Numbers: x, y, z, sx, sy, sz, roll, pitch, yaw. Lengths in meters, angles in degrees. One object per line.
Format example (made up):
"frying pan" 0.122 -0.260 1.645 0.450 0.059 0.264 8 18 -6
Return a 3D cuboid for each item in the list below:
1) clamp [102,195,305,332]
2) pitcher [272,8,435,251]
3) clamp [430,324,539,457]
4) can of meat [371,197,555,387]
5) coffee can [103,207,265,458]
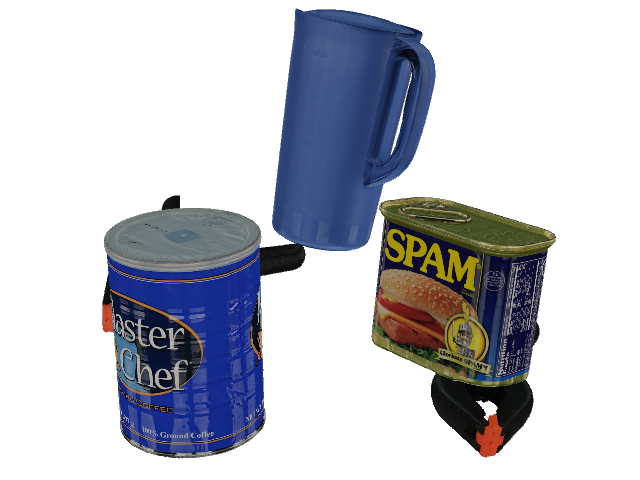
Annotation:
"clamp" -0.138 0.022 1.001 0.165 0.036 0.209 25 36 29
"pitcher" 0.027 -0.114 1.115 0.145 0.243 0.149 9 16 -4
"clamp" 0.136 0.106 0.857 0.120 0.039 0.171 -5 33 -6
"can of meat" 0.077 0.028 0.609 0.057 0.084 0.102 -9 21 -41
"coffee can" -0.090 0.060 0.723 0.103 0.140 0.103 0 21 0
